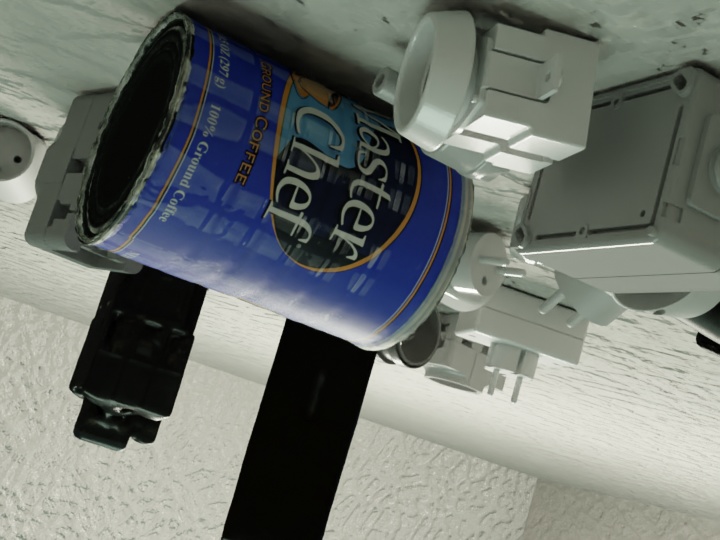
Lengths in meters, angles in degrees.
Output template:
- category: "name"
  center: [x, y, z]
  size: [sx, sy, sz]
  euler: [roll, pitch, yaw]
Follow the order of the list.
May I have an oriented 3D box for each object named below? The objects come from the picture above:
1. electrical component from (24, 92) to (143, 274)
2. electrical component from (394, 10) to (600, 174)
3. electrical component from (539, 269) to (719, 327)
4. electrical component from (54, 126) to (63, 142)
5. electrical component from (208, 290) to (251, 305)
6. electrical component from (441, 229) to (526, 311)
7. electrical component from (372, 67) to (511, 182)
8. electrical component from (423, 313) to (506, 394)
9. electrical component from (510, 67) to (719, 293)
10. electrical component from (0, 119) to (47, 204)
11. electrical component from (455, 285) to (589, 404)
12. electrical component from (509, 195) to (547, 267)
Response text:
- category: "electrical component"
  center: [-0.143, -0.048, 0.596]
  size: [0.050, 0.089, 0.056]
  euler: [26, 166, -41]
- category: "electrical component"
  center: [0.044, -0.060, 0.366]
  size: [0.055, 0.048, 0.066]
  euler: [12, 171, -14]
- category: "electrical component"
  center: [0.117, 0.000, 0.492]
  size: [0.077, 0.044, 0.079]
  euler: [25, 126, -29]
- category: "electrical component"
  center: [-0.154, -0.065, 0.657]
  size: [0.062, 0.048, 0.048]
  euler: [10, 169, 1]
- category: "electrical component"
  center: [-0.117, -0.011, 0.858]
  size: [0.089, 0.050, 0.055]
  euler: [18, 170, -3]
- category: "electrical component"
  center: [0.059, -0.005, 0.631]
  size: [0.079, 0.043, 0.077]
  euler: [7, 166, 41]
- category: "electrical component"
  center: [0.033, -0.060, 0.415]
  size: [0.061, 0.035, 0.035]
  euler: [24, 168, -24]
- category: "electrical component"
  center: [0.091, 0.077, 0.969]
  size: [0.050, 0.055, 0.089]
  euler: [6, 165, 44]
- category: "electrical component"
  center: [0.111, -0.027, 0.384]
  size: [0.061, 0.061, 0.096]
  euler: [22, 168, -25]
- category: "electrical component"
  center: [-0.261, -0.080, 0.745]
  size: [0.079, 0.043, 0.077]
  euler: [18, 170, -8]
- category: "electrical component"
  center: [0.113, 0.058, 0.784]
  size: [0.083, 0.075, 0.047]
  euler: [19, 169, -11]
- category: "electrical component"
  center: [0.106, -0.016, 0.528]
  size: [0.061, 0.035, 0.035]
  euler: [12, 169, 6]
